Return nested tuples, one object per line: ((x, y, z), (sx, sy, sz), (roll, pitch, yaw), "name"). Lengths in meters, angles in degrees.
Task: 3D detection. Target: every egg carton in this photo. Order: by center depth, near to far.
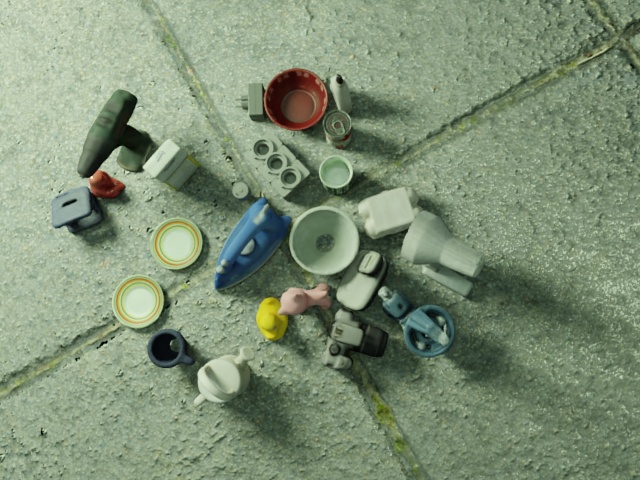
((0.172, -0.068, 1.392), (0.150, 0.069, 0.107), (-18, 83, 1), "egg carton")

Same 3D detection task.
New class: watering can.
((-0.222, 0.314, 1.307), (0.101, 0.194, 0.173), (24, 85, 6), "watering can")

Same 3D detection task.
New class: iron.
((-0.184, 0.017, 1.367), (0.118, 0.141, 0.258), (37, 87, 7), "iron")

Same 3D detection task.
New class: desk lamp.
((0.285, 0.032, 1.302), (0.203, 0.213, 0.118), (29, 86, 6), "desk lamp")

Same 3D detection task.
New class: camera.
((0.084, 0.244, 1.345), (0.136, 0.101, 0.143), (16, 84, 5), "camera")

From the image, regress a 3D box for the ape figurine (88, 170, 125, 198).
((-0.545, -0.143, 1.431), (0.076, 0.092, 0.078), (-24, 82, 1), "ape figurine")

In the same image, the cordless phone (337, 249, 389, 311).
((0.100, 0.090, 1.320), (0.094, 0.185, 0.148), (24, 85, 6), "cordless phone")

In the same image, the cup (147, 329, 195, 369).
((-0.342, 0.263, 1.370), (0.117, 0.095, 0.092), (27, 86, 6), "cup")

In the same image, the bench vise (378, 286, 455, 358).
((0.213, 0.191, 1.284), (0.207, 0.220, 0.121), (23, 85, 6), "bench vise")

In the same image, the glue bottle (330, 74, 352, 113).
((0.048, -0.363, 1.382), (0.037, 0.173, 0.078), (-26, 82, 0), "glue bottle")

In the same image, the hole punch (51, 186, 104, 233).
((-0.615, -0.079, 1.428), (0.108, 0.091, 0.101), (-22, 82, 1), "hole punch")

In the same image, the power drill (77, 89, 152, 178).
((-0.487, -0.236, 1.380), (0.075, 0.208, 0.230), (18, 85, 6), "power drill")

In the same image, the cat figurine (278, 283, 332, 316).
((-0.038, 0.141, 1.356), (0.127, 0.118, 0.067), (-13, 83, 2), "cat figurine")

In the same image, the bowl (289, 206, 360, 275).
((0.013, 0.005, 1.390), (0.167, 0.075, 0.167), (0, 83, 3), "bowl")

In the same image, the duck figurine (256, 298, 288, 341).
((-0.118, 0.190, 1.370), (0.077, 0.086, 0.104), (-6, 83, 3), "duck figurine")
